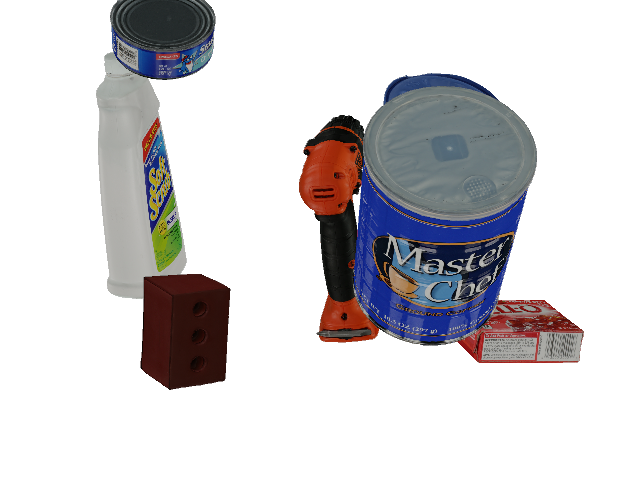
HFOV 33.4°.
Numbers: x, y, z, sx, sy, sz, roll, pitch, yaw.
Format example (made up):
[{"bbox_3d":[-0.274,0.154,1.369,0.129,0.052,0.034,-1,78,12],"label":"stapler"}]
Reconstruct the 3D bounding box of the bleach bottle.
[{"bbox_3d":[-0.198,-0.071,1.124,0.068,0.251,0.102,4,27,18],"label":"bleach bottle"}]

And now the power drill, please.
[{"bbox_3d":[0.021,-0.013,1.003,0.057,0.187,0.184,-4,22,12],"label":"power drill"}]

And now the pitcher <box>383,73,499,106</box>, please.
[{"bbox_3d":[0.117,-0.051,1.192,0.145,0.243,0.149,23,44,11],"label":"pitcher"}]

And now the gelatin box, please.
[{"bbox_3d":[0.152,0.071,0.850,0.089,0.030,0.073,1,15,-14],"label":"gelatin box"}]

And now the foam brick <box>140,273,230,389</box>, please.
[{"bbox_3d":[-0.107,0.070,0.839,0.052,0.078,0.051,-5,14,-34],"label":"foam brick"}]

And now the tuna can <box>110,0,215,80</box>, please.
[{"bbox_3d":[-0.130,-0.172,0.885,0.086,0.086,0.034,0,-42,-8],"label":"tuna can"}]

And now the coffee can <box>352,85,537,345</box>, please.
[{"bbox_3d":[0.074,-0.013,0.682,0.103,0.103,0.140,0,-37,-2],"label":"coffee can"}]
